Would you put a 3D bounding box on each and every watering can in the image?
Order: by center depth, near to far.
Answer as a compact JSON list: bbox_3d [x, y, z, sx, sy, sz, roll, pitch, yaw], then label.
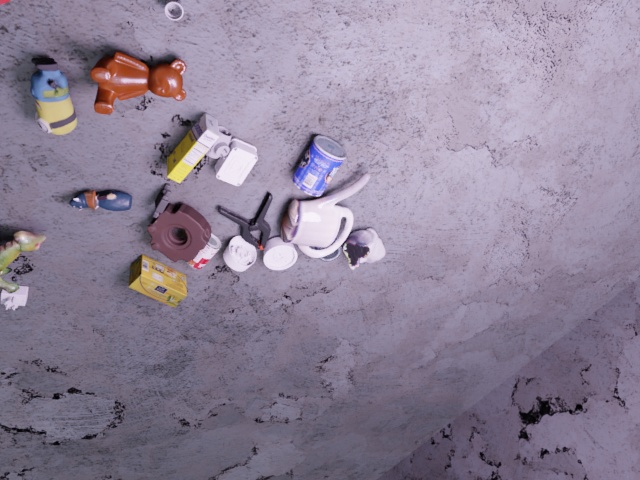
[{"bbox_3d":[0.005,-0.079,1.564,0.224,0.106,0.340,7,128,-22],"label":"watering can"}]

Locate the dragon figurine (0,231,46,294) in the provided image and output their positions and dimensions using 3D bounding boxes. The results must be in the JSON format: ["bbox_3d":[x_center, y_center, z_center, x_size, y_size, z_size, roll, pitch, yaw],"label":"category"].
[{"bbox_3d":[-0.949,0.040,1.370,0.411,0.125,0.237,-6,132,-14],"label":"dragon figurine"}]

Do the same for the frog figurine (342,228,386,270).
[{"bbox_3d":[0.155,0.020,1.720,0.161,0.124,0.135,-22,137,-50],"label":"frog figurine"}]
